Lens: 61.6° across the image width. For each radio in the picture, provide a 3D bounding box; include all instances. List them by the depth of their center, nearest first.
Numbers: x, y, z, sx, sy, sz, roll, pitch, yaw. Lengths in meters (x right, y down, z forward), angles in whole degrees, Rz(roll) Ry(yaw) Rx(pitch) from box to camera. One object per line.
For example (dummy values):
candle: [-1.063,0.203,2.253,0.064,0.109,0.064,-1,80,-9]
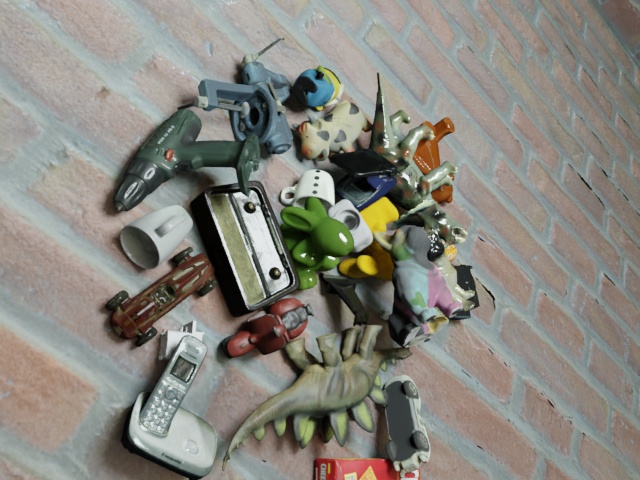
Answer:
radio: [-0.133,0.011,0.979,0.131,0.073,0.229,-18,87,-39]

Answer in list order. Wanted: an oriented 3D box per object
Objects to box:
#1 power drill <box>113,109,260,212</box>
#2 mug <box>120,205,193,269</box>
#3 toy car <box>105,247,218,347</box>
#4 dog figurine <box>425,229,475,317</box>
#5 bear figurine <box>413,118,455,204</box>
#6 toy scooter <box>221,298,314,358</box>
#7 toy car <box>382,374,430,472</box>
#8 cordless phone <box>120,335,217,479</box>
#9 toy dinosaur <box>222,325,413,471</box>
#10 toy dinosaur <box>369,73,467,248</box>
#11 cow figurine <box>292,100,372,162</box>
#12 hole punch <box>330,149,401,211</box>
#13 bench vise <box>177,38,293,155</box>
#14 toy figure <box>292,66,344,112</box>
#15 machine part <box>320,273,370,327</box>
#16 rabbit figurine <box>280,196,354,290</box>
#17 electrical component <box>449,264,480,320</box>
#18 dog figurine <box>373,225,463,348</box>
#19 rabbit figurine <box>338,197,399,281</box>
power drill: [-0.215,-0.124,0.913,0.085,0.207,0.232,78,21,-50]
mug: [-0.257,-0.019,0.882,0.081,0.109,0.107,48,39,-7]
toy car: [-0.251,0.087,0.880,0.202,0.053,0.089,-39,96,-38]
dog figurine: [0.225,0.087,1.175,0.190,0.172,0.121,54,11,-2]
bear figurine: [0.289,-0.185,1.334,0.120,0.132,0.196,-16,78,-37]
toy scooter: [-0.074,0.150,0.936,0.184,0.135,0.075,-25,89,-41]
toy car: [0.163,0.351,1.041,0.056,0.073,0.202,48,23,-31]
cordless phone: [-0.202,0.251,0.820,0.146,0.089,0.184,36,63,-22]
toy dinosaur: [0.013,0.269,0.979,0.471,0.105,0.198,-6,78,-39]
toy dinosaur: [0.184,-0.158,1.218,0.192,0.131,0.404,-40,98,-6]
cow figurine: [0.023,-0.240,1.179,0.127,0.085,0.195,53,54,-18]
hole punch: [0.090,-0.129,1.127,0.116,0.142,0.092,-14,123,-25]
bench vise: [-0.145,-0.273,1.037,0.240,0.129,0.223,-6,84,-48]
toy figure: [-0.004,-0.332,1.160,0.180,0.082,0.089,-30,102,-63]
machine part: [0.055,0.114,1.070,0.084,0.039,0.139,18,25,-37]
rabbit figurine: [-0.002,-0.003,1.019,0.121,0.170,0.159,-28,92,-39]
electrical component: [0.323,0.125,1.294,0.115,0.058,0.134,4,72,-34]
dog figurine: [0.173,0.079,1.060,0.108,0.191,0.219,-6,56,-29]
rabbit figurine: [0.118,0.018,1.137,0.162,0.122,0.173,-40,100,-34]
